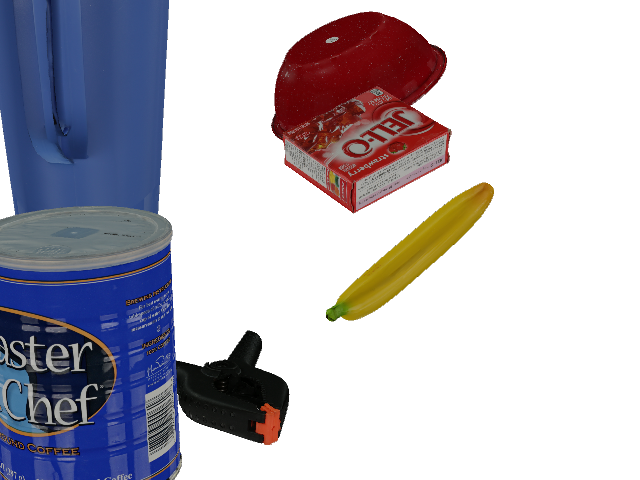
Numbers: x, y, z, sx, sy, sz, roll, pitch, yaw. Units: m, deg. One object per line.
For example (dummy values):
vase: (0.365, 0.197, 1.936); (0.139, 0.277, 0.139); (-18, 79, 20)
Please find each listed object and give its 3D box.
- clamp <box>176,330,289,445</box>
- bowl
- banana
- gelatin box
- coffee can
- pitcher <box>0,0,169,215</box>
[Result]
clamp: (-0.081, 0.122, 0.934); (0.164, 0.036, 0.210); (-7, 17, -36)
bowl: (0.022, -0.147, 0.903); (0.162, 0.055, 0.162); (-21, 28, 11)
banana: (0.086, 0.018, 1.012); (0.197, 0.037, 0.070); (-41, 2, -5)
gelatin box: (0.031, -0.063, 0.713); (0.089, 0.030, 0.073); (-29, 47, -27)
coffee can: (-0.129, 0.061, 0.581); (0.103, 0.140, 0.103); (0, 16, 0)
pitcher: (-0.174, -0.115, 0.763); (0.148, 0.243, 0.145); (-19, 34, -38)
